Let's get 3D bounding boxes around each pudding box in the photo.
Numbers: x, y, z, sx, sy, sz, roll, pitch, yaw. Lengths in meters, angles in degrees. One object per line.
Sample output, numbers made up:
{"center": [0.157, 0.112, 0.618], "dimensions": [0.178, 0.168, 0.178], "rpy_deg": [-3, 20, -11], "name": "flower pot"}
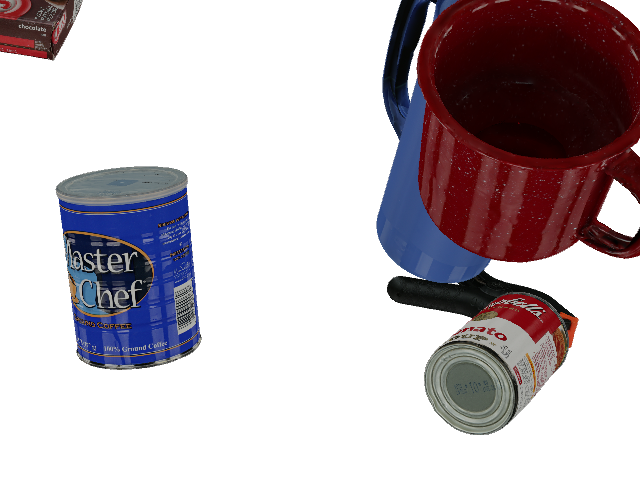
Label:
{"center": [-0.249, -0.194, 0.876], "dimensions": [0.090, 0.039, 0.113], "rpy_deg": [9, 35, -3], "name": "pudding box"}

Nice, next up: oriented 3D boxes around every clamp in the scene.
{"center": [0.160, 0.052, 0.997], "dimensions": [0.172, 0.039, 0.120], "rpy_deg": [20, 32, 19], "name": "clamp"}

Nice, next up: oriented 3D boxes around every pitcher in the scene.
{"center": [0.118, -0.087, 0.875], "dimensions": [0.145, 0.149, 0.243], "rpy_deg": [9, -44, -9], "name": "pitcher"}

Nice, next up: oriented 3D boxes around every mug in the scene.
{"center": [0.092, -0.037, 0.436], "dimensions": [0.117, 0.093, 0.081], "rpy_deg": [40, -24, 22], "name": "mug"}

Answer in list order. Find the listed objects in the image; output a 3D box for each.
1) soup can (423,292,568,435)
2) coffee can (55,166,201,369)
{"center": [0.122, 0.083, 0.735], "dimensions": [0.069, 0.068, 0.102], "rpy_deg": [0, 16, 33], "name": "soup can"}
{"center": [-0.152, 0.019, 0.859], "dimensions": [0.103, 0.140, 0.103], "rpy_deg": [-3, 16, 1], "name": "coffee can"}
